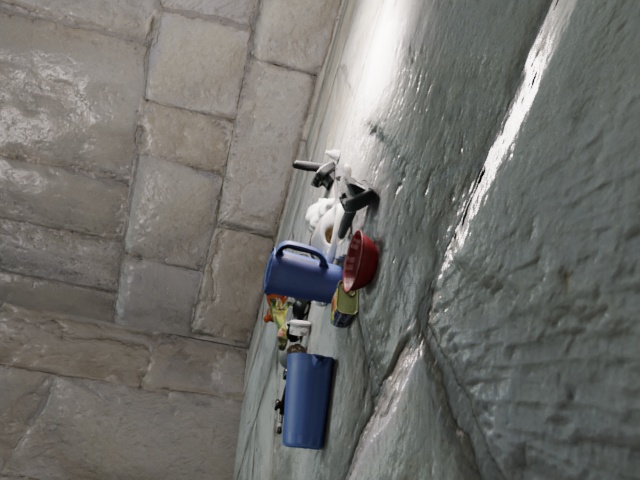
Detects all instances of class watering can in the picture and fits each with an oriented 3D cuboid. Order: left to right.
[{"bbox_3d":[0.044,-0.056,1.661,0.220,0.104,0.354,123,161,-63],"label":"watering can"}]

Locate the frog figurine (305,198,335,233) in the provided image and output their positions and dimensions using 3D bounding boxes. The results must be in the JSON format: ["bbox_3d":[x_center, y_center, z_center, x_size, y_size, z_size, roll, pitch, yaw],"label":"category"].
[{"bbox_3d":[0.006,-0.096,1.901,0.140,0.123,0.156,-60,-10,-23],"label":"frog figurine"}]

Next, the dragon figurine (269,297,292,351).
[{"bbox_3d":[-0.194,0.406,2.474,0.409,0.122,0.244,158,116,-82],"label":"dragon figurine"}]
